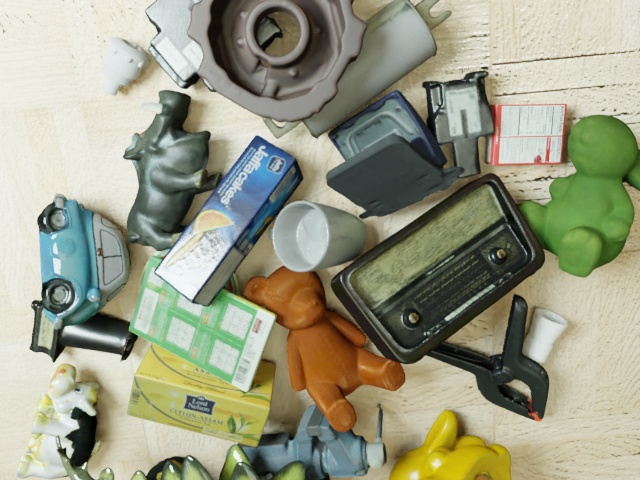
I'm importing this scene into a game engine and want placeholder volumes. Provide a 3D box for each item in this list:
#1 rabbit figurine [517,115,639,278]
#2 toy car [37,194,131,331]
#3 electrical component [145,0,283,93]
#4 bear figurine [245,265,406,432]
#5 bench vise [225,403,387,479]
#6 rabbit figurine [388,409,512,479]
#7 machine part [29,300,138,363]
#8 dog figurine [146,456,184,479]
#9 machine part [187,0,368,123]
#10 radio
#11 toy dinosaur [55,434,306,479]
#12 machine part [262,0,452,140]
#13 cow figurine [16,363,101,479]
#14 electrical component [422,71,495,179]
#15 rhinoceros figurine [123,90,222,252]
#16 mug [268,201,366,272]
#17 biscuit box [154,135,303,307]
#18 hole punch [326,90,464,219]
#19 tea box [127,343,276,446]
[{"bbox_3d":[0.329,-0.060,0.622,0.159,0.121,0.170,-9,120,-16],"label":"rabbit figurine"},{"bbox_3d":[-0.286,0.026,0.656,0.103,0.109,0.161,-1,88,-26],"label":"toy car"},{"bbox_3d":[-0.126,-0.235,0.607,0.134,0.058,0.115,-37,100,8],"label":"electrical component"},{"bbox_3d":[0.002,0.114,0.671,0.120,0.132,0.195,-30,110,-22],"label":"bear figurine"},{"bbox_3d":[-0.007,0.338,0.721,0.224,0.129,0.240,-13,101,4],"label":"bench vise"},{"bbox_3d":[0.161,0.312,0.720,0.122,0.173,0.162,43,55,-12],"label":"rabbit figurine"},{"bbox_3d":[-0.311,0.123,0.707,0.139,0.039,0.084,8,96,-2],"label":"machine part"},{"bbox_3d":[-0.169,0.397,0.716,0.108,0.192,0.219,-33,119,13],"label":"dog figurine"},{"bbox_3d":[-0.042,-0.209,0.549,0.179,0.056,0.179,0,99,2],"label":"machine part"},{"bbox_3d":[0.140,0.036,0.634,0.230,0.073,0.131,-33,89,-10],"label":"radio"},{"bbox_3d":[-0.106,0.348,0.624,0.472,0.105,0.198,12,82,3],"label":"toy dinosaur"},{"bbox_3d":[0.042,-0.193,0.613,0.243,0.079,0.079,-35,103,7],"label":"machine part"},{"bbox_3d":[-0.334,0.244,0.718,0.098,0.068,0.167,19,110,-21],"label":"cow figurine"},{"bbox_3d":[0.169,-0.138,0.645,0.075,0.048,0.119,-14,105,2],"label":"electrical component"},{"bbox_3d":[-0.180,-0.080,0.641,0.112,0.073,0.190,18,104,8],"label":"rhinoceros figurine"},{"bbox_3d":[-0.001,-0.002,0.651,0.110,0.107,0.080,-3,86,39],"label":"mug"},{"bbox_3d":[-0.103,-0.022,0.630,0.063,0.059,0.202,34,83,14],"label":"biscuit box"},{"bbox_3d":[0.077,-0.096,0.627,0.142,0.092,0.115,-28,137,31],"label":"hole punch"},{"bbox_3d":[-0.148,0.192,0.695,0.170,0.098,0.068,14,112,-7],"label":"tea box"}]
